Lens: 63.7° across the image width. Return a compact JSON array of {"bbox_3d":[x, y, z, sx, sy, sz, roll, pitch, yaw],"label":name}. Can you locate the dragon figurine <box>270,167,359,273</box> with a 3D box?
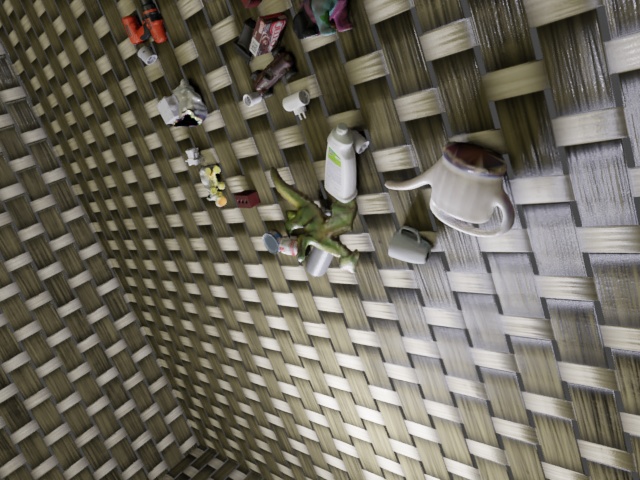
[{"bbox_3d":[0.005,-0.080,1.592,0.241,0.122,0.412,-23,83,15],"label":"dragon figurine"}]

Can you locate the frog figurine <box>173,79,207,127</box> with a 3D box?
[{"bbox_3d":[-0.471,-0.495,1.867,0.135,0.122,0.162,136,135,-59],"label":"frog figurine"}]

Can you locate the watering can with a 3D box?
[{"bbox_3d":[0.312,-0.138,1.245,0.351,0.105,0.219,30,133,28],"label":"watering can"}]
